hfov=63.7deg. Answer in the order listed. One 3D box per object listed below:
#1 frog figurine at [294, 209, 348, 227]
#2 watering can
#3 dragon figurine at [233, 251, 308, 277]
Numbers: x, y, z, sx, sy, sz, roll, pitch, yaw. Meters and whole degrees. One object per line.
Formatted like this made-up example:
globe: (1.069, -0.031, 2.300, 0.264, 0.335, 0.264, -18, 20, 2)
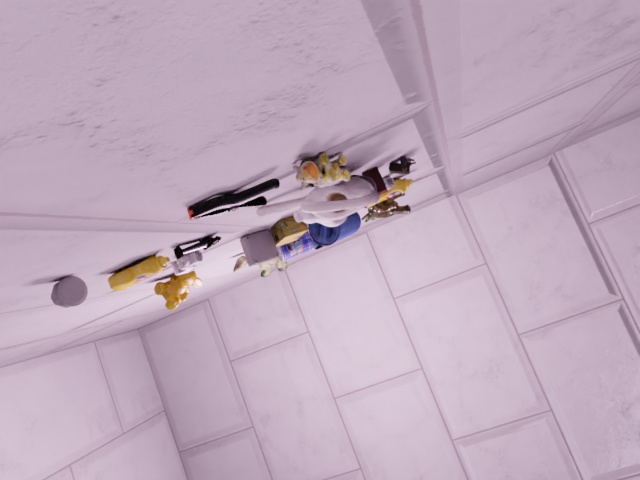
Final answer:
frog figurine: (0.005, -0.081, 1.613, 0.161, 0.121, 0.137, -31, -163, -21)
watering can: (0.013, -0.112, 1.424, 0.347, 0.103, 0.227, -2, -166, 29)
dragon figurine: (-0.198, 0.061, 2.296, 0.413, 0.123, 0.239, -21, 166, -18)
